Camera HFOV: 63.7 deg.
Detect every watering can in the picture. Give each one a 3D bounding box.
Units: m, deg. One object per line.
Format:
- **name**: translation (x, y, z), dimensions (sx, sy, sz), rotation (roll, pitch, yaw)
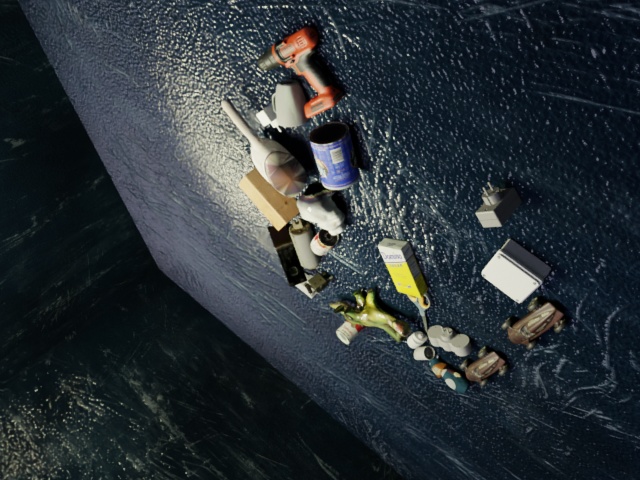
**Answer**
- **watering can**: translation (-0.153, -0.249, 1.484), dimensions (0.342, 0.104, 0.228), rotation (48, 180, -36)

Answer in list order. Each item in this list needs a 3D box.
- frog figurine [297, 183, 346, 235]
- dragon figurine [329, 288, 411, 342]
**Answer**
- **frog figurine**: translation (0.005, -0.077, 1.524), dimensions (0.137, 0.125, 0.157), rotation (0, 118, 32)
- **dragon figurine**: translation (0.184, 0.282, 1.776), dimensions (0.242, 0.123, 0.407), rotation (42, 164, -7)
